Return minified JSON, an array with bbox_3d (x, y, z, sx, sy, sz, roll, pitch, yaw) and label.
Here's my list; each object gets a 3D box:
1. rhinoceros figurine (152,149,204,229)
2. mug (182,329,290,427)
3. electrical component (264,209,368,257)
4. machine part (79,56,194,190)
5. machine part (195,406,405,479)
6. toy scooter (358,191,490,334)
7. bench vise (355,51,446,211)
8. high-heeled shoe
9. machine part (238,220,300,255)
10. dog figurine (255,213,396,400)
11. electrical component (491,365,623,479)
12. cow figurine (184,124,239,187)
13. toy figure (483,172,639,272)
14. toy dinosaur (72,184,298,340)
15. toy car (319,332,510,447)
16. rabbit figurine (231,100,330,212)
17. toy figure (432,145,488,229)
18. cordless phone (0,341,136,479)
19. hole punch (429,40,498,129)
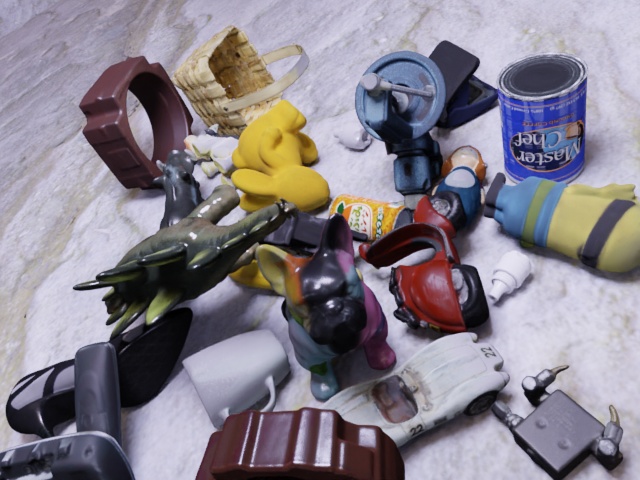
[{"bbox_3d":[-0.221,-0.062,0.848,0.073,0.112,0.190,-18,51,10],"label":"rhinoceros figurine"},{"bbox_3d":[-0.084,0.152,0.597,0.107,0.080,0.110,-29,38,-19],"label":"mug"},{"bbox_3d":[-0.001,-0.002,0.671,0.075,0.119,0.047,7,79,60],"label":"electrical component"},{"bbox_3d":[-0.322,-0.206,0.969,0.087,0.200,0.201,-6,46,22],"label":"machine part"},{"bbox_3d":[-0.012,0.201,0.451,0.179,0.179,0.056,-8,43,17],"label":"machine part"},{"bbox_3d":[0.113,0.032,0.622,0.135,0.075,0.184,-16,54,17],"label":"toy scooter"},{"bbox_3d":[0.099,-0.148,0.692,0.129,0.240,0.223,8,93,22],"label":"bench vise"},{"bbox_3d":[-0.279,0.154,0.680,0.249,0.086,0.145,-43,42,-17],"label":"high-heeled shoe"},{"bbox_3d":[-0.056,-0.006,0.749,0.139,0.039,0.084,-1,25,9],"label":"machine part"},{"bbox_3d":[0.002,0.051,0.557,0.108,0.219,0.192,-21,43,-2],"label":"dog figurine"},{"bbox_3d":[0.214,0.162,0.477,0.078,0.045,0.102,-30,43,-8],"label":"electrical component"},{"bbox_3d":[-0.172,-0.160,0.955,0.098,0.068,0.168,-36,47,-21],"label":"cow figurine"},{"bbox_3d":[0.276,-0.021,0.609,0.180,0.082,0.089,18,76,27],"label":"toy figure"},{"bbox_3d":[-0.159,0.025,0.630,0.471,0.105,0.198,-29,10,40],"label":"toy dinosaur"},{"bbox_3d":[0.088,0.157,0.529,0.202,0.056,0.074,-28,42,-3],"label":"toy car"},{"bbox_3d":[-0.058,-0.109,0.824,0.162,0.121,0.173,-29,61,-15],"label":"rabbit figurine"},{"bbox_3d":[0.193,-0.081,0.724,0.064,0.057,0.154,27,51,-5],"label":"toy figure"},{"bbox_3d":[-0.279,0.208,0.575,0.147,0.088,0.184,-15,67,9],"label":"cordless phone"},{"bbox_3d":[0.210,-0.238,0.865,0.115,0.092,0.142,-49,43,16],"label":"hole punch"}]
